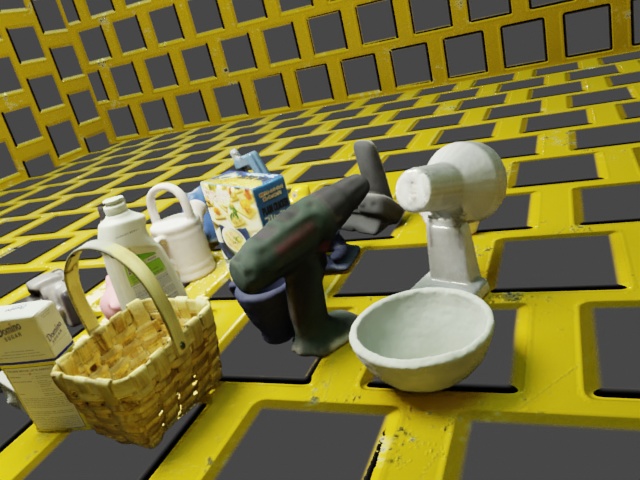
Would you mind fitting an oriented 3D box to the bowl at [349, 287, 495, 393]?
[{"bbox_3d":[0.121,0.126,0.668,0.167,0.075,0.167,-12,21,5],"label":"bowl"}]

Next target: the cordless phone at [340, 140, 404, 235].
[{"bbox_3d":[0.081,-0.113,1.148,0.147,0.185,0.094,6,28,41],"label":"cordless phone"}]

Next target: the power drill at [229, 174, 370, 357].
[{"bbox_3d":[-0.005,0.041,0.777,0.230,0.209,0.075,-27,25,-31],"label":"power drill"}]

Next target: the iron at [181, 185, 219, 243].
[{"bbox_3d":[-0.216,-0.088,1.333,0.118,0.142,0.259,8,30,44],"label":"iron"}]

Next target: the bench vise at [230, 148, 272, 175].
[{"bbox_3d":[-0.087,-0.086,1.136,0.207,0.220,0.121,-12,21,6],"label":"bench vise"}]

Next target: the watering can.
[{"bbox_3d":[-0.280,-0.023,1.134,0.101,0.194,0.173,-12,21,4],"label":"watering can"}]

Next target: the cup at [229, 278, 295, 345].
[{"bbox_3d":[-0.079,0.100,0.831,0.117,0.095,0.092,1,26,34],"label":"cup"}]

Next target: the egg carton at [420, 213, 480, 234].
[{"bbox_3d":[0.239,-0.056,1.067,0.107,0.069,0.150,-13,21,2],"label":"egg carton"}]

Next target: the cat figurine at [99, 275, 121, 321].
[{"bbox_3d":[-0.309,0.103,0.937,0.067,0.118,0.128,-6,22,20],"label":"cat figurine"}]

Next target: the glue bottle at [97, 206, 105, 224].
[{"bbox_3d":[-0.414,0.012,1.157,0.037,0.173,0.078,-22,23,-21],"label":"glue bottle"}]

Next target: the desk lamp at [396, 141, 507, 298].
[{"bbox_3d":[0.179,-0.018,0.804,0.117,0.214,0.204,5,28,40],"label":"desk lamp"}]

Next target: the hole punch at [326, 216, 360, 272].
[{"bbox_3d":[0.009,0.004,1.028,0.101,0.091,0.109,-6,22,21],"label":"hole punch"}]

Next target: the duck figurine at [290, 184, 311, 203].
[{"bbox_3d":[-0.032,-0.084,1.286,0.104,0.086,0.077,-16,21,-4],"label":"duck figurine"}]

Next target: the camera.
[{"bbox_3d":[-0.518,0.116,1.060,0.137,0.101,0.142,-28,25,-32],"label":"camera"}]
